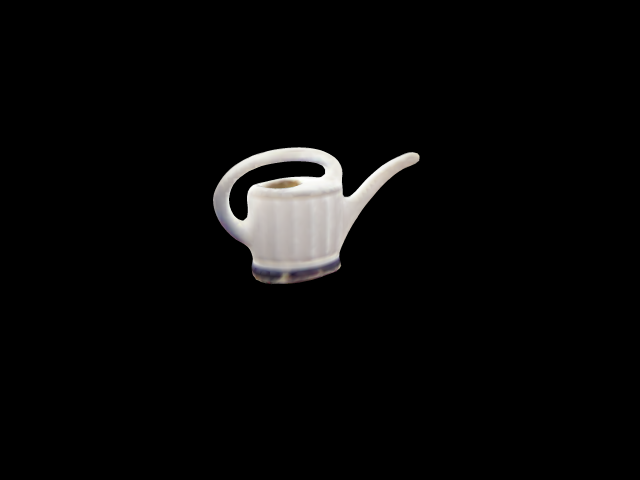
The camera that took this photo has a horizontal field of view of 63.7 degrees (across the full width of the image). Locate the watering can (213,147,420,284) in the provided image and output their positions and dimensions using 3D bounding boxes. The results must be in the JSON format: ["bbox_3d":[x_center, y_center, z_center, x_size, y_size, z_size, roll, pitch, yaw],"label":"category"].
[{"bbox_3d":[0.003,-0.043,0.850,0.348,0.221,0.105,-6,20,-15],"label":"watering can"}]
